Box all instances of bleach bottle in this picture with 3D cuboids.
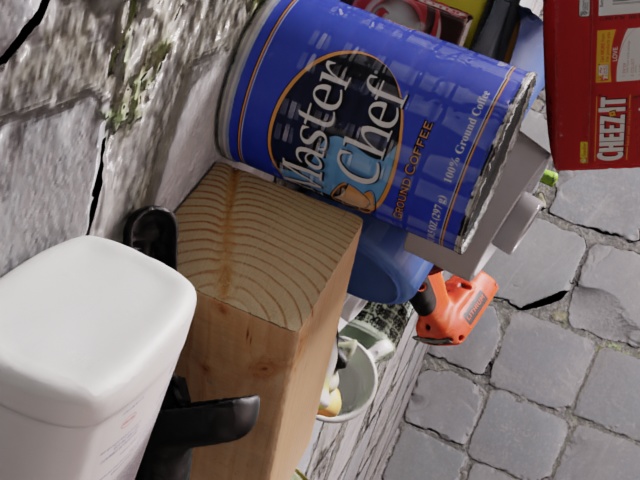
[{"bbox_3d":[-0.120,0.126,0.448,0.102,0.068,0.251,-48,160,-59],"label":"bleach bottle"}]

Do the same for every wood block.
[{"bbox_3d":[-0.048,0.072,0.610,0.206,0.090,0.090,101,16,-45],"label":"wood block"}]

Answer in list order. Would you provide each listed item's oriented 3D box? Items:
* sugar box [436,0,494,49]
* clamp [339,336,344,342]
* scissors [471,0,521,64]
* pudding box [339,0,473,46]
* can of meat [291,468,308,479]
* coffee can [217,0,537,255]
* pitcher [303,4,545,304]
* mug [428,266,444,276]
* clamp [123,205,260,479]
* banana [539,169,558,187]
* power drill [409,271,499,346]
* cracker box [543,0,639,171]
[{"bbox_3d":[0.048,-0.117,0.675,0.048,0.093,0.176,-29,140,-68],"label":"sugar box"},{"bbox_3d":[-0.037,0.141,0.923,0.164,0.036,0.210,-57,165,-8],"label":"clamp"},{"bbox_3d":[0.104,-0.137,0.621,0.096,0.016,0.202,-58,164,-27],"label":"scissors"},{"bbox_3d":[0.030,-0.096,0.638,0.039,0.090,0.114,-45,156,-65],"label":"pudding box"},{"bbox_3d":[-0.059,0.252,0.935,0.084,0.057,0.101,-53,162,27],"label":"can of meat"},{"bbox_3d":[0.030,-0.065,0.568,0.102,0.140,0.103,24,89,-79],"label":"coffee can"},{"bbox_3d":[0.073,-0.072,0.829,0.242,0.145,0.149,-59,140,-21],"label":"pitcher"},{"bbox_3d":[0.093,-0.034,0.945,0.117,0.093,0.081,-37,-138,21],"label":"mug"},{"bbox_3d":[-0.081,0.069,0.507,0.172,0.039,0.120,-53,-135,46],"label":"clamp"},{"bbox_3d":[0.155,-0.092,0.938,0.198,0.069,0.037,-90,-160,-62],"label":"banana"},{"bbox_3d":[0.114,0.000,1.086,0.184,0.057,0.187,-49,122,-31],"label":"power drill"},{"bbox_3d":[0.177,-0.173,0.688,0.213,0.072,0.164,-80,164,-48],"label":"cracker box"}]
